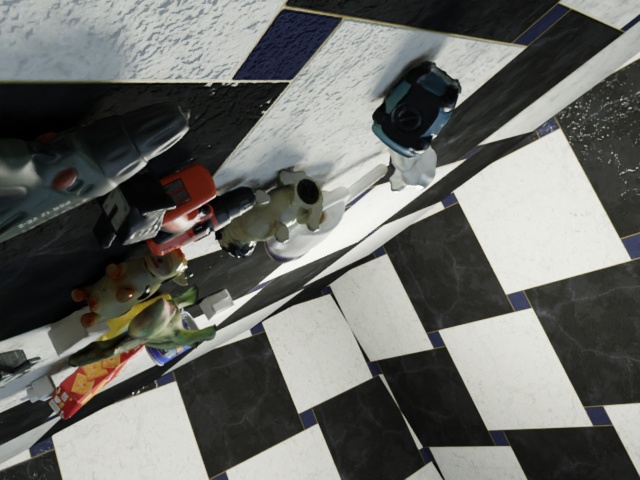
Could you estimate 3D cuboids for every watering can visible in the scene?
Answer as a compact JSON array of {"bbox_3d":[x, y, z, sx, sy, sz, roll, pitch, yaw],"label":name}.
[{"bbox_3d":[0.004,-0.058,1.159,0.352,0.104,0.220,-32,174,-39],"label":"watering can"}]

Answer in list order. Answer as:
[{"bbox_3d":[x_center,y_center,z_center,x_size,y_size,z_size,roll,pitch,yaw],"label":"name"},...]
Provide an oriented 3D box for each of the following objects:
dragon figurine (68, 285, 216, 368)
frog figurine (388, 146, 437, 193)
[{"bbox_3d":[-0.355,0.183,0.982,0.244,0.123,0.404,-10,164,-45],"label":"dragon figurine"},{"bbox_3d":[0.208,-0.185,1.135,0.156,0.123,0.140,102,13,-64],"label":"frog figurine"}]
